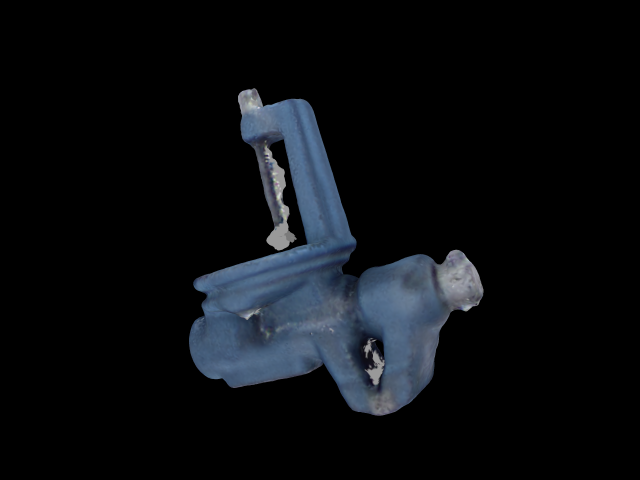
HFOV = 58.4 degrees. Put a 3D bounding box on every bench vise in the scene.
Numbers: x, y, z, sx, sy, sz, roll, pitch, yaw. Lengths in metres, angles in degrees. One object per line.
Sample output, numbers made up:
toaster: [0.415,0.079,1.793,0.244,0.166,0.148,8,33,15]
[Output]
bench vise: [0.005,0.001,0.412,0.207,0.220,0.121,0,3,6]
